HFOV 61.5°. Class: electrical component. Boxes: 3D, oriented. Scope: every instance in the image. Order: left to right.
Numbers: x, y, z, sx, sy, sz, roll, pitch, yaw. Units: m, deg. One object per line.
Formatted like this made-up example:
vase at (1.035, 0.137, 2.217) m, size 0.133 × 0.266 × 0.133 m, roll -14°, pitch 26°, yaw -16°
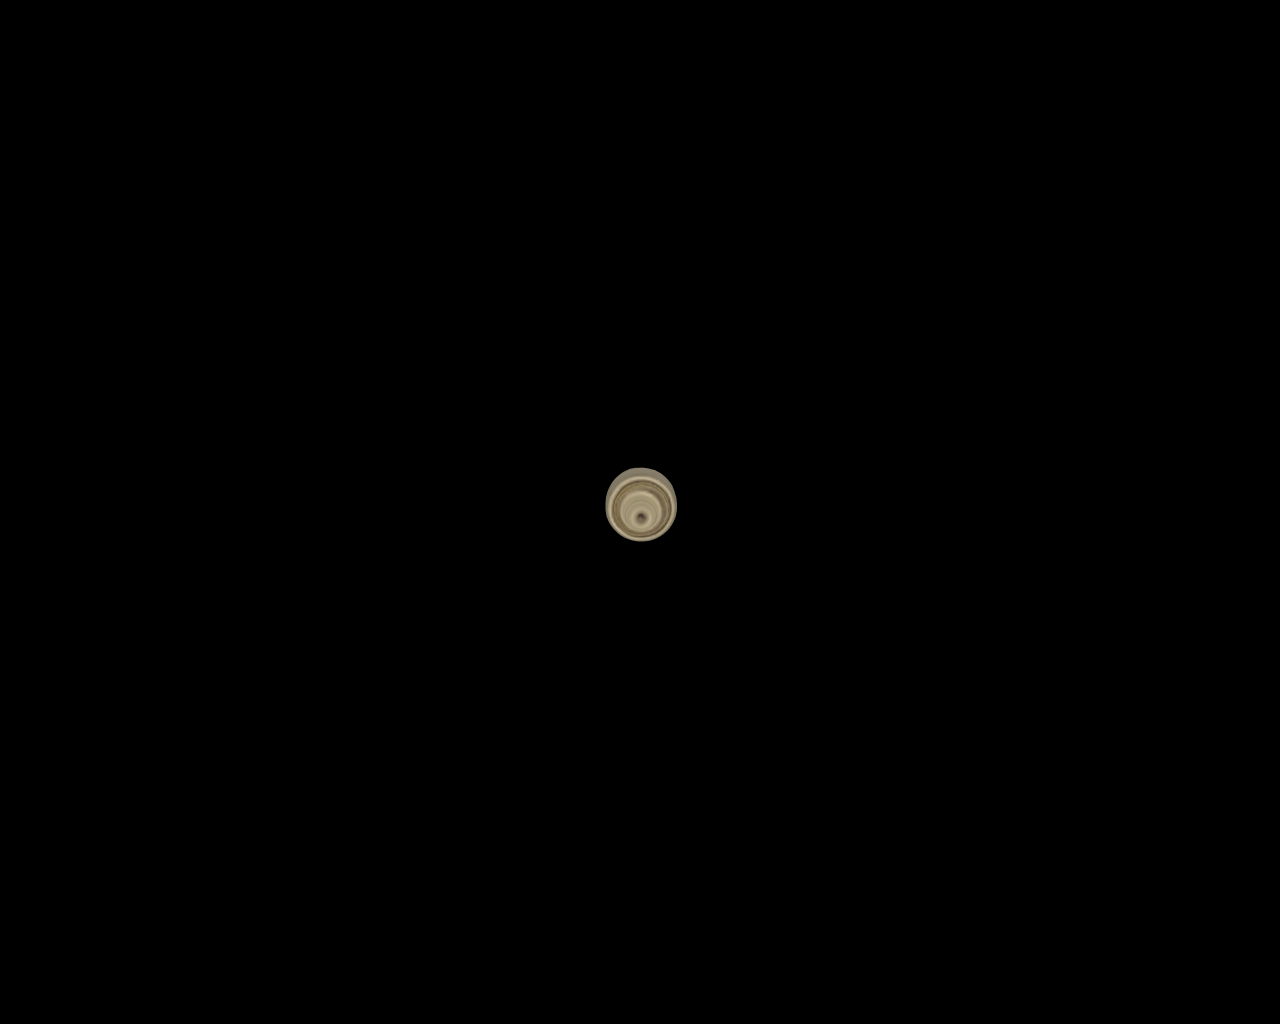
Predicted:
electrical component at (0.001, -0.003, 0.650) m, size 0.043 × 0.043 × 0.062 m, roll 0°, pitch 12°, yaw 0°
